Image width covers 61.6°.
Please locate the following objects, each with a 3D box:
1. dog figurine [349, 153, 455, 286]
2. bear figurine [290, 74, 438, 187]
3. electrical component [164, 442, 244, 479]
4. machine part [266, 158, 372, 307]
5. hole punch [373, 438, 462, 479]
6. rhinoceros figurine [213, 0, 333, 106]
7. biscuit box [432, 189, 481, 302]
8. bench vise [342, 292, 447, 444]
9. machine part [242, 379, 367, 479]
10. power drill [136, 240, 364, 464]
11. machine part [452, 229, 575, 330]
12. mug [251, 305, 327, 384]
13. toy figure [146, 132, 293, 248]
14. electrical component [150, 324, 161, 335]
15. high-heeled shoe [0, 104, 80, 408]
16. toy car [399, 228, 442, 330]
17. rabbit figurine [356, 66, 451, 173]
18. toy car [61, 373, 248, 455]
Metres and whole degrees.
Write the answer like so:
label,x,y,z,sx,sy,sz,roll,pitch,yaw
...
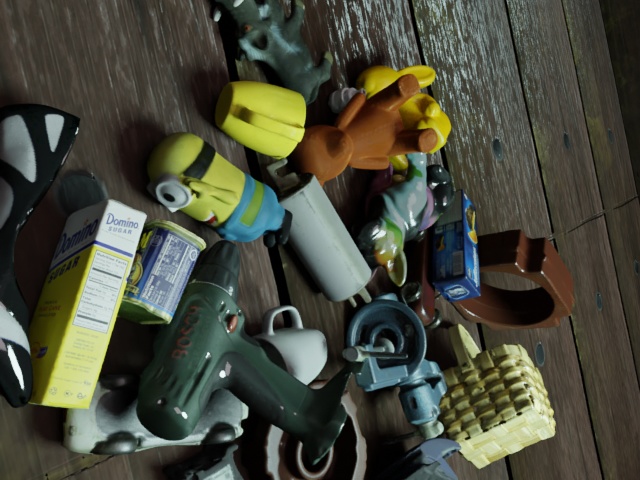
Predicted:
label,x,y,z,sx,sy,sz,roll,pitch,yaw
dog figurine,0.127,-0.022,0.851,0.191,0.109,0.219,31,65,-42
bear figurine,0.050,-0.145,0.758,0.196,0.132,0.120,-27,101,-37
electrical component,-0.113,0.285,0.576,0.075,0.048,0.119,-21,98,-47
machine part,-0.001,-0.002,0.729,0.243,0.079,0.079,57,48,-22
hole punch,0.148,0.343,0.787,0.115,0.142,0.092,32,30,-20
rhinoceros figurine,-0.066,-0.267,0.724,0.190,0.073,0.112,48,62,-31
biscuit box,0.234,0.008,0.924,0.062,0.059,0.203,46,39,-35
bench vise,0.098,0.178,0.752,0.240,0.129,0.223,18,60,-62
machine part,-0.017,0.264,0.676,0.179,0.056,0.179,11,74,-44
power drill,-0.061,0.113,0.548,0.207,0.086,0.232,33,41,-7
machine part,0.338,0.076,0.980,0.201,0.201,0.087,44,51,-31
mug,-0.041,0.134,0.663,0.107,0.081,0.109,-8,91,-56
toy figure,-0.114,-0.053,0.619,0.180,0.082,0.089,25,46,-33
electrical component,-0.156,0.085,0.588,0.063,0.021,0.094,16,72,-44
high-heeled shoe,-0.241,0.001,0.458,0.145,0.086,0.248,-21,85,-35
toy car,0.170,0.056,0.907,0.089,0.053,0.202,46,38,-31
rabbit figurine,0.140,-0.228,0.899,0.173,0.122,0.162,41,59,-11
toy car,-0.157,0.173,0.547,0.201,0.056,0.073,14,65,-45
